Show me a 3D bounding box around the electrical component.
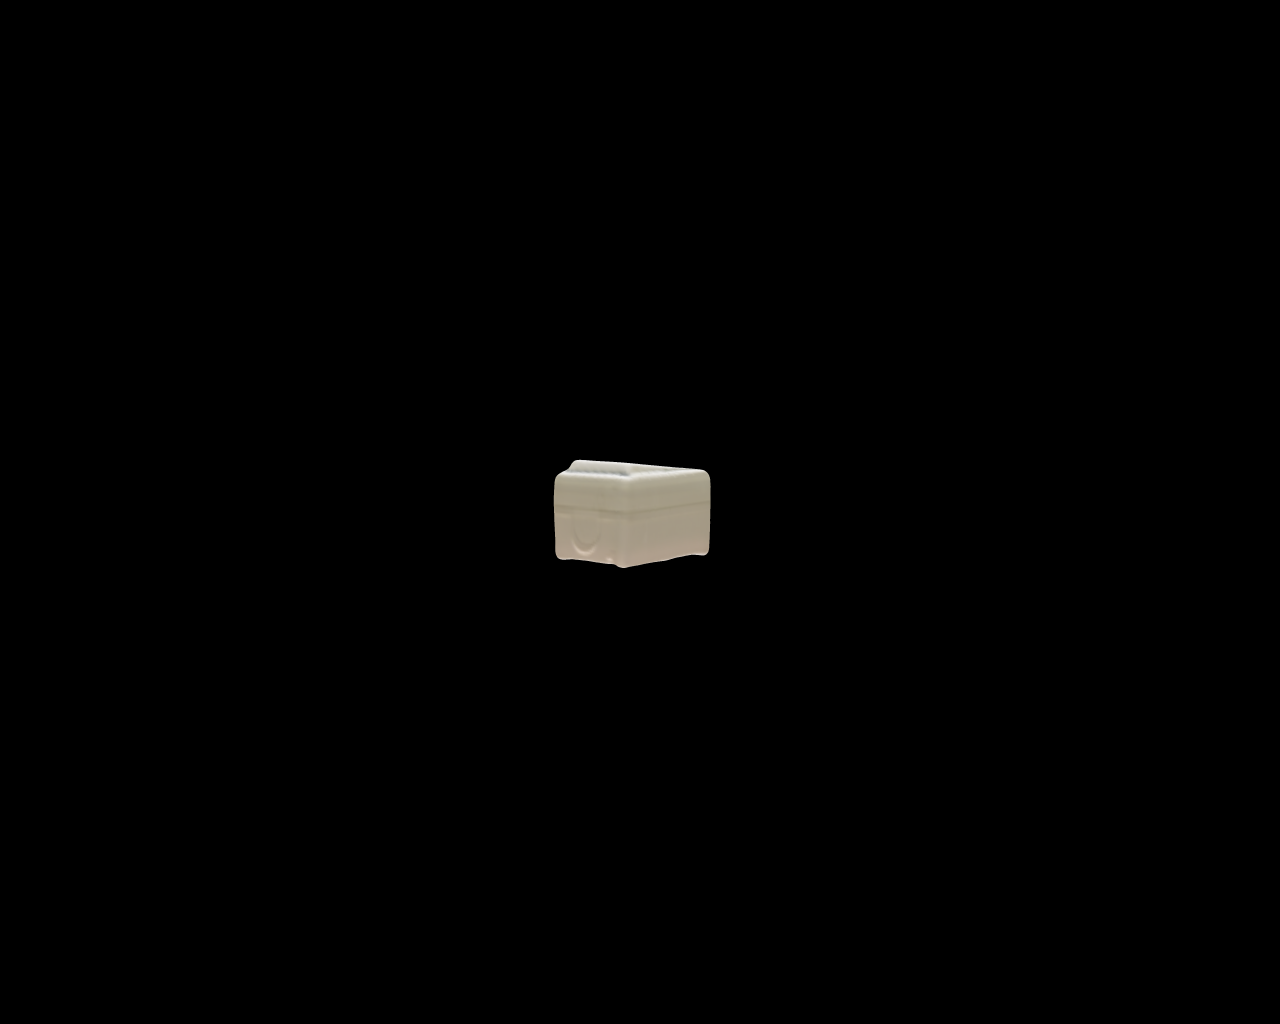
[{"bbox_3d":[0.001,-0.003,0.650,0.062,0.061,0.096,6,9,43],"label":"electrical component"}]
